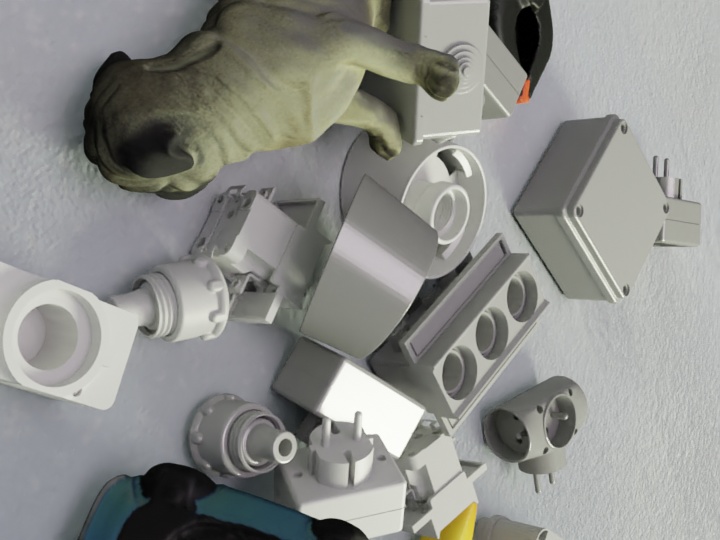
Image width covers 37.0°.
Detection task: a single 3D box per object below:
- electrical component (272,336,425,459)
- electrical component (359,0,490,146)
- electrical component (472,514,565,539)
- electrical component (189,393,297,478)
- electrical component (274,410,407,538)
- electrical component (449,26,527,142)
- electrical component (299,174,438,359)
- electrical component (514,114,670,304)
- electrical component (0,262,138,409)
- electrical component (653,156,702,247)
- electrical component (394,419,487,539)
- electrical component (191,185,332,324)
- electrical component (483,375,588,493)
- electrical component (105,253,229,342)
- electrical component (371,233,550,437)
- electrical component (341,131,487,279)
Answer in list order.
[{"bbox_3d":[-0.015,0.096,0.664,0.083,0.047,0.075,35,81,-40],"label":"electrical component"},{"bbox_3d":[0.037,-0.131,0.659,0.048,0.100,0.099,-8,114,-22],"label":"electrical component"},{"bbox_3d":[0.129,0.238,0.804,0.113,0.057,0.078,38,65,-39],"label":"electrical component"},{"bbox_3d":[-0.062,0.096,0.605,0.048,0.062,0.048,-1,92,-45],"label":"electrical component"},{"bbox_3d":[-0.011,0.113,0.614,0.066,0.047,0.076,-8,123,-19],"label":"electrical component"},{"bbox_3d":[0.069,-0.123,0.740,0.066,0.047,0.076,42,63,-38],"label":"electrical component"},{"bbox_3d":[0.000,0.000,0.632,0.064,0.099,0.099,32,67,-12],"label":"electrical component"},{"bbox_3d":[0.186,-0.048,0.853,0.108,0.056,0.108,52,57,-33],"label":"electrical component"},{"bbox_3d":[-0.158,0.031,0.512,0.089,0.056,0.050,27,72,-42],"label":"electrical component"},{"bbox_3d":[0.260,-0.060,0.933,0.066,0.047,0.076,4,88,-45],"label":"electrical component"},{"bbox_3d":[0.042,0.139,0.727,0.081,0.042,0.063,-32,109,-40],"label":"electrical component"},{"bbox_3d":[-0.059,-0.012,0.620,0.064,0.042,0.081,37,65,-36],"label":"electrical component"},{"bbox_3d":[0.137,0.129,0.818,0.077,0.044,0.079,-19,105,-43],"label":"electrical component"},{"bbox_3d":[-0.104,0.018,0.574,0.062,0.048,0.048,-11,99,-37],"label":"electrical component"},{"bbox_3d":[0.068,0.041,0.732,0.121,0.063,0.078,-45,121,-34],"label":"electrical component"},{"bbox_3d":[0.036,-0.045,0.716,0.099,0.064,0.099,-20,119,-42],"label":"electrical component"}]
